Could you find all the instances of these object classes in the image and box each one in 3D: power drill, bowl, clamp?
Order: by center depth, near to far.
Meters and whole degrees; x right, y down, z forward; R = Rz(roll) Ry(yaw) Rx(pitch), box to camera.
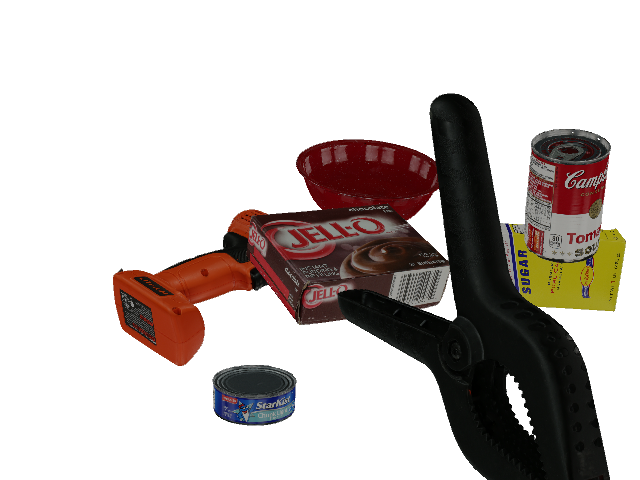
[{"bbox_3d":[0.081,0.041,0.525,0.036,0.165,0.210,-7,44,-29],"label":"clamp"},{"bbox_3d":[-0.064,0.039,0.900,0.187,0.057,0.185,-23,30,-36],"label":"power drill"},{"bbox_3d":[0.052,-0.056,1.162,0.162,0.055,0.162,4,27,-2],"label":"bowl"}]

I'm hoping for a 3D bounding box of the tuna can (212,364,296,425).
[{"bbox_3d":[-0.068,0.158,1.093,0.086,0.034,0.086,2,14,-1],"label":"tuna can"}]

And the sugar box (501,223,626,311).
[{"bbox_3d":[0.262,0.031,1.257,0.176,0.093,0.048,2,20,-2],"label":"sugar box"}]

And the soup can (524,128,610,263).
[{"bbox_3d":[0.218,-0.039,0.952,0.068,0.102,0.068,-2,30,1],"label":"soup can"}]

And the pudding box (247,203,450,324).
[{"bbox_3d":[0.018,0.013,0.726,0.113,0.039,0.090,-4,32,-28],"label":"pudding box"}]
